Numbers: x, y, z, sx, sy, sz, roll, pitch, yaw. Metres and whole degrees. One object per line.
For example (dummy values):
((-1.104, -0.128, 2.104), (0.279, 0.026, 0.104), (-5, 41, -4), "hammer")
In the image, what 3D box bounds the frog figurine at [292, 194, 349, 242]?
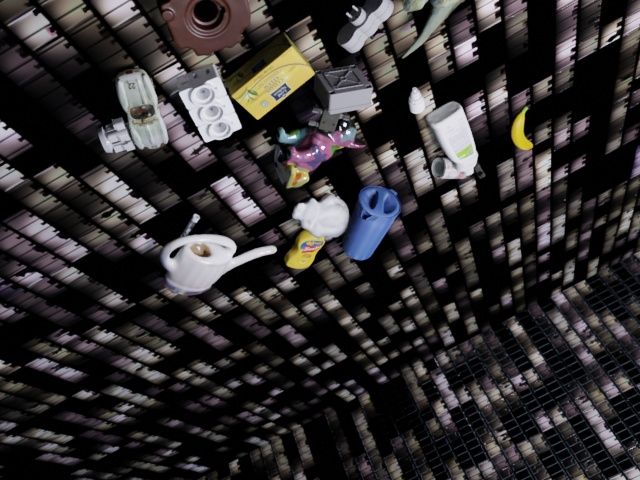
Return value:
((0.005, -0.076, 1.510), (0.157, 0.123, 0.138), (31, 84, -39), "frog figurine")

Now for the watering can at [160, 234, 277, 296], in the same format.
((-0.310, 0.070, 1.508), (0.347, 0.106, 0.220), (8, 134, -40), "watering can")
